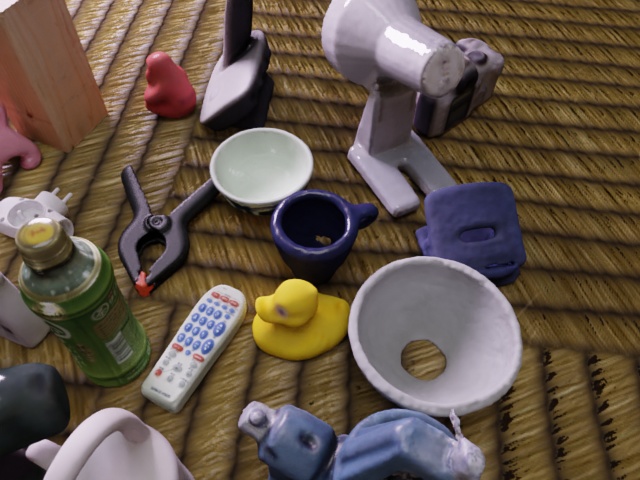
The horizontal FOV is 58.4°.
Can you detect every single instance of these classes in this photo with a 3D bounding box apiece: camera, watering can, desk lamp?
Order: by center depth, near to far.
[{"bbox_3d":[-0.145,0.190,0.430,0.173,0.194,0.101,2,55,0],"label":"watering can"},{"bbox_3d":[0.093,-0.175,0.681,0.118,0.214,0.203,-23,59,-17],"label":"desk lamp"},{"bbox_3d":[0.162,-0.238,0.797,0.143,0.101,0.136,-36,63,-24],"label":"camera"}]

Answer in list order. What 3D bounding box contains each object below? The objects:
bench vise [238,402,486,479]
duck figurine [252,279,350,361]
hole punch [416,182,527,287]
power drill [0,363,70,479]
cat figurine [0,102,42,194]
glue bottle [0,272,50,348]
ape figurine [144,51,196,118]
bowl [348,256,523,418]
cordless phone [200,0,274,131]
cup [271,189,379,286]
[{"bbox_3d":[0.031,0.178,0.428,0.207,0.220,0.121,6,55,3],"label":"bench vise"},{"bbox_3d":[-0.019,0.072,0.583,0.104,0.086,0.077,-6,55,-6],"label":"duck figurine"},{"bbox_3d":[0.172,-0.003,0.638,0.109,0.091,0.101,-9,56,-8],"label":"hole punch"},{"bbox_3d":[-0.293,0.175,0.427,0.230,0.208,0.075,-22,58,-16],"label":"power drill"},{"bbox_3d":[-0.411,-0.111,0.678,0.067,0.118,0.128,24,58,15],"label":"cat figurine"},{"bbox_3d":[-0.320,0.042,0.540,0.078,0.173,0.037,22,57,13],"label":"glue bottle"},{"bbox_3d":[-0.208,-0.215,0.773,0.076,0.092,0.078,34,61,20],"label":"ape figurine"},{"bbox_3d":[0.109,0.104,0.572,0.167,0.075,0.167,1,55,-1],"label":"bowl"},{"bbox_3d":[-0.113,-0.246,0.741,0.094,0.185,0.147,2,55,0],"label":"cordless phone"},{"bbox_3d":[0.006,0.002,0.627,0.118,0.095,0.091,-17,57,-13],"label":"cup"}]
